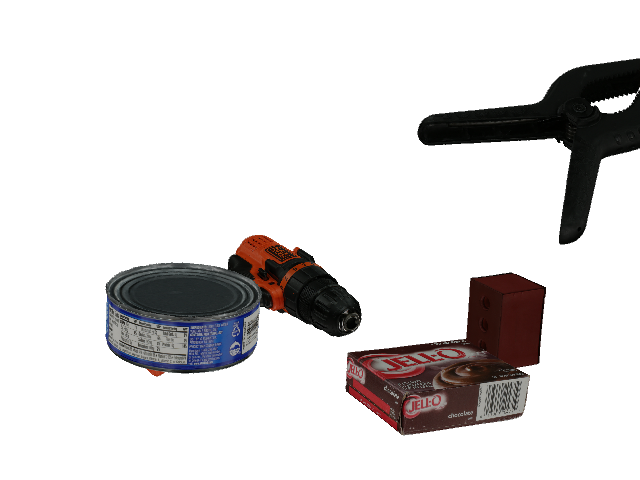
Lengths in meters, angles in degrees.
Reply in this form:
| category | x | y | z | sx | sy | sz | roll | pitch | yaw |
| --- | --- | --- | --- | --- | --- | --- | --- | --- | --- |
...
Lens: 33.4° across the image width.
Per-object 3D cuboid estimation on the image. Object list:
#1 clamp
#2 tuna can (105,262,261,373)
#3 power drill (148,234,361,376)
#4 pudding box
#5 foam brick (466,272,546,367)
| category | x | y | z | sx | sy | sz | roll | pitch | yaw |
| --- | --- | --- | --- | --- | --- | --- | --- | --- | --- |
| clamp | 0.205 | -0.083 | 0.839 | 0.209 | 0.036 | 0.165 | -26 | 51 | -19 |
| tuna can | -0.076 | 0.042 | 0.593 | 0.086 | 0.034 | 0.086 | 4 | 17 | -2 |
| power drill | -0.078 | 0.060 | 0.952 | 0.187 | 0.057 | 0.185 | -16 | 25 | -27 |
| pudding box | 0.088 | 0.110 | 0.819 | 0.113 | 0.039 | 0.090 | -2 | 15 | -26 |
| foam brick | 0.173 | 0.075 | 1.002 | 0.051 | 0.078 | 0.053 | -7 | 18 | -28 |
